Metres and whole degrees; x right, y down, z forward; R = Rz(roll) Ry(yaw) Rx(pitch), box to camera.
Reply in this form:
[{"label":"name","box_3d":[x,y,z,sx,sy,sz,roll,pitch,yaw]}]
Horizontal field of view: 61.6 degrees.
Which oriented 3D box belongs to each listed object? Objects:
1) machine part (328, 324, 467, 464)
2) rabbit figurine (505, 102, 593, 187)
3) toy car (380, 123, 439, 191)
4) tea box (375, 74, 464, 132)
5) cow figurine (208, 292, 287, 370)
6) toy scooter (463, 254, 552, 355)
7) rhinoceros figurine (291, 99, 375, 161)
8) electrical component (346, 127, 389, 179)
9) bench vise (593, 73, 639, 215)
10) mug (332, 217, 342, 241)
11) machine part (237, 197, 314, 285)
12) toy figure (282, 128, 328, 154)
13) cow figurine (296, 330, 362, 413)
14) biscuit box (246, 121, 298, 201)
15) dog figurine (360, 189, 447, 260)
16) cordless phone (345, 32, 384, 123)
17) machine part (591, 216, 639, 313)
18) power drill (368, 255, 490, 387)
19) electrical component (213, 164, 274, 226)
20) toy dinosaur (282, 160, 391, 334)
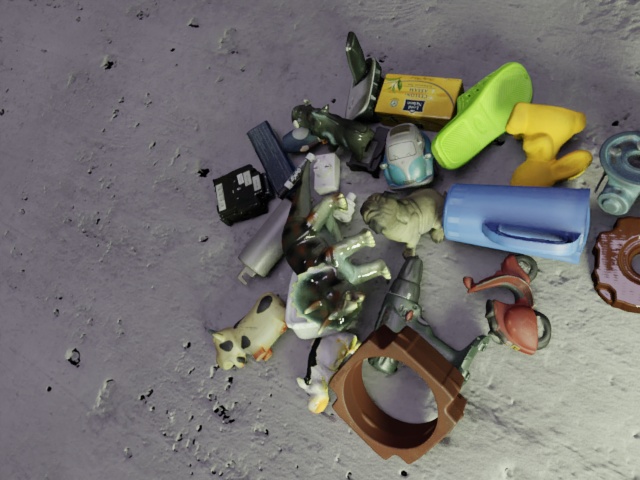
[{"label":"machine part","box_3d":[0.134,0.264,0.934,0.201,0.087,0.201,42,121,12]},{"label":"rabbit figurine","box_3d":[0.423,-0.160,1.016,0.163,0.122,0.173,17,93,17]},{"label":"toy car","box_3d":[0.178,-0.183,1.094,0.109,0.102,0.162,-9,46,20]},{"label":"tea box","box_3d":[0.215,-0.294,1.155,0.170,0.068,0.098,11,77,24]},{"label":"cow figurine","box_3d":[-0.148,0.193,1.127,0.127,0.085,0.195,42,93,22]},{"label":"toy scooter","box_3d":[0.325,0.112,0.952,0.135,0.075,0.184,0,68,-5]},{"label":"rhinoceros figurine","box_3d":[0.024,-0.236,1.142,0.191,0.112,0.073,27,89,26]},{"label":"electrical component","box_3d":[0.115,-0.200,1.176,0.075,0.047,0.119,23,84,27]},{"label":"bench vise","box_3d":[0.541,-0.158,0.869,0.224,0.240,0.129,-37,58,-14]},{"label":"mug","box_3d":[-0.002,-0.003,1.143,0.110,0.080,0.107,-16,57,20]},{"label":"machine part","box_3d":[-0.100,-0.006,1.180,0.079,0.079,0.243,39,90,28]},{"label":"toy figure","box_3d":[-0.009,-0.239,1.235,0.155,0.058,0.064,-15,87,15]},{"label":"cow figurine","box_3d":[0.004,0.247,1.054,0.098,0.068,0.167,24,78,34]},{"label":"biscuit box","box_3d":[-0.101,-0.179,1.249,0.063,0.059,0.203,-31,63,8]},{"label":"dog figurine","box_3d":[0.173,-0.060,1.023,0.121,0.190,0.172,40,89,28]},{"label":"cordless phone","box_3d":[0.083,-0.344,1.161,0.089,0.184,0.146,6,75,19]},{"label":"machine part","box_3d":[0.553,0.041,0.909,0.179,0.056,0.179,-7,70,21]},{"label":"power drill","box_3d":[0.202,0.162,0.997,0.208,0.086,0.232,27,85,24]},{"label":"electrical component","box_3d":[-0.176,-0.107,1.257,0.134,0.058,0.115,-18,68,15]},{"label":"toy dinosaur","box_3d":[-0.005,0.014,1.016,0.192,0.131,0.405,-30,47,-5]}]
